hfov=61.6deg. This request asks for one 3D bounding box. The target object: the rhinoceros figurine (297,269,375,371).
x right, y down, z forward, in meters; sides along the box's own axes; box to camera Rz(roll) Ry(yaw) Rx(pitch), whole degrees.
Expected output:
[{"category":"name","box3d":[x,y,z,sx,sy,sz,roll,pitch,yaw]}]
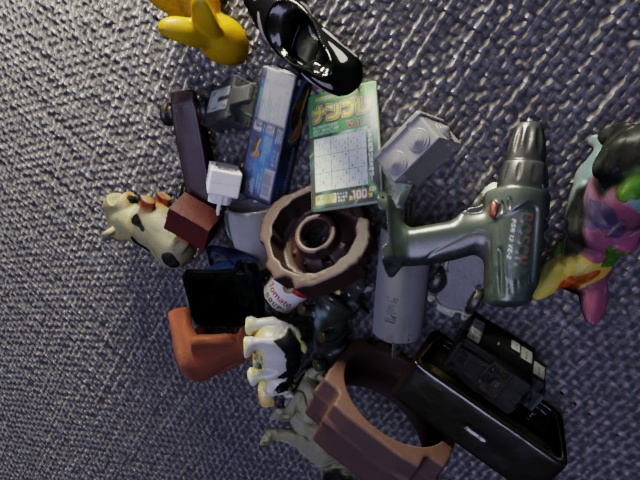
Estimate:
[{"category":"rhinoceros figurine","box3d":[0.027,0.119,0.834,0.073,0.112,0.190,46,136,38]}]

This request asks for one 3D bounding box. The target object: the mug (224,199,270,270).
[{"category":"mug","box3d":[-0.114,-0.008,0.879,0.110,0.081,0.107,7,112,32]}]

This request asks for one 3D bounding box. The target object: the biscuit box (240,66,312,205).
[{"category":"biscuit box","box3d":[-0.068,-0.157,0.823,0.059,0.063,0.202,21,113,17]}]

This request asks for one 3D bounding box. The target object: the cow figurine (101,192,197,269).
[{"category":"cow figurine","box3d":[-0.308,-0.019,0.962,0.195,0.085,0.127,37,110,10]}]

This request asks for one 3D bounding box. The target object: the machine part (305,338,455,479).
[{"category":"machine part","box3d":[0.094,0.253,0.786,0.202,0.201,0.087,32,117,13]}]

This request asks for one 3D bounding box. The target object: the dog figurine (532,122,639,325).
[{"category":"dog figurine","box3d":[0.333,-0.010,0.623,0.109,0.191,0.219,23,97,10]}]

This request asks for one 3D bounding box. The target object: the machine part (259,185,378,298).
[{"category":"machine part","box3d":[-0.002,-0.002,0.791,0.179,0.056,0.179,-10,61,19]}]

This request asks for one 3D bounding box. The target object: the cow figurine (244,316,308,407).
[{"category":"cow figurine","box3d":[-0.065,0.194,0.847,0.098,0.068,0.167,-5,126,1]}]

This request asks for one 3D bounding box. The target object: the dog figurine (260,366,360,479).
[{"category":"dog figurine","box3d":[0.020,0.320,0.909,0.190,0.121,0.172,31,119,-2]}]

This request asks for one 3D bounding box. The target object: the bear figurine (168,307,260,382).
[{"category":"bear figurine","box3d":[-0.152,0.167,0.937,0.196,0.120,0.132,-22,50,3]}]

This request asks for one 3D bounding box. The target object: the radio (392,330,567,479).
[{"category":"radio","box3d":[0.227,0.233,0.759,0.230,0.131,0.073,35,115,12]}]

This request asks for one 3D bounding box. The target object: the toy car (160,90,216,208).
[{"category":"toy car","box3d":[-0.205,-0.145,0.894,0.089,0.053,0.202,-1,108,21]}]

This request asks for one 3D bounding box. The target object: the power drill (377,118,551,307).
[{"category":"power drill","box3d":[0.179,-0.031,0.677,0.207,0.086,0.232,-2,85,10]}]

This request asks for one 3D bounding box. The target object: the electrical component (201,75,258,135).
[{"category":"electrical component","box3d":[-0.126,-0.207,0.810,0.119,0.047,0.075,-2,75,44]}]

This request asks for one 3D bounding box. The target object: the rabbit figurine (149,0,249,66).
[{"category":"rabbit figurine","box3d":[-0.168,-0.334,0.785,0.122,0.162,0.173,-31,108,16]}]

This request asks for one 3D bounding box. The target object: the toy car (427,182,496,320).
[{"category":"toy car","box3d":[0.217,0.019,0.742,0.074,0.056,0.201,29,111,16]}]

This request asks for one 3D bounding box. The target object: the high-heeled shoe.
[{"category":"high-heeled shoe","box3d":[-0.041,-0.277,0.730,0.249,0.145,0.086,36,115,9]}]

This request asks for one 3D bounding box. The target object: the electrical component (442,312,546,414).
[{"category":"electrical component","box3d":[0.246,0.172,0.743,0.134,0.115,0.058,34,117,14]}]

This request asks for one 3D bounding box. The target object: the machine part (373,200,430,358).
[{"category":"machine part","box3d":[0.120,0.062,0.789,0.079,0.079,0.243,11,108,22]}]

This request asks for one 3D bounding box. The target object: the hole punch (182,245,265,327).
[{"category":"hole punch","box3d":[-0.144,0.073,0.863,0.116,0.092,0.142,2,117,12]}]
